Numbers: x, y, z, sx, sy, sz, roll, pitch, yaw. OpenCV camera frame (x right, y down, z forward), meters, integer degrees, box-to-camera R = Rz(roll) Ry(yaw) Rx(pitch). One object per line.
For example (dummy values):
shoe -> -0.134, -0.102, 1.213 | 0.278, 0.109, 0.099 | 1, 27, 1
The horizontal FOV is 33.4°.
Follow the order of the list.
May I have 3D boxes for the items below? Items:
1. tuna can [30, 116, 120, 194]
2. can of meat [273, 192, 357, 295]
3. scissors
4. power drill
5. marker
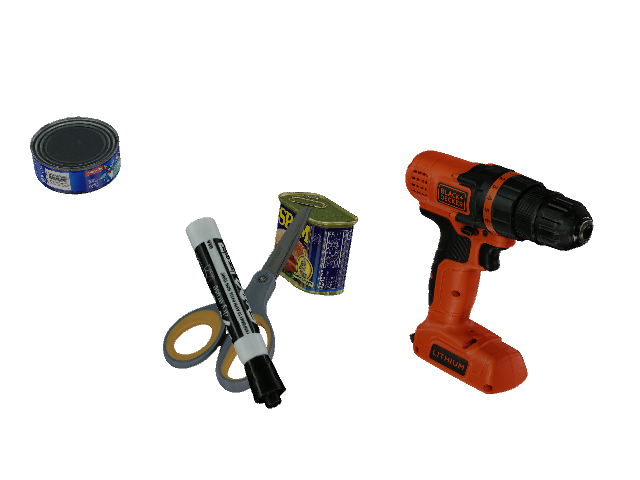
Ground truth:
tuna can -> -0.240, -0.084, 1.052 | 0.086, 0.034, 0.086 | 2, 42, -2
can of meat -> -0.009, 0.003, 1.140 | 0.057, 0.084, 0.102 | -3, 21, -30
scissors -> -0.066, 0.040, 0.860 | 0.096, 0.016, 0.201 | 0, 43, 9
power drill -> 0.142, 0.029, 0.892 | 0.057, 0.188, 0.185 | -13, 26, -35
marker -> -0.049, 0.041, 0.620 | 0.020, 0.121, 0.020 | -21, -22, -9
